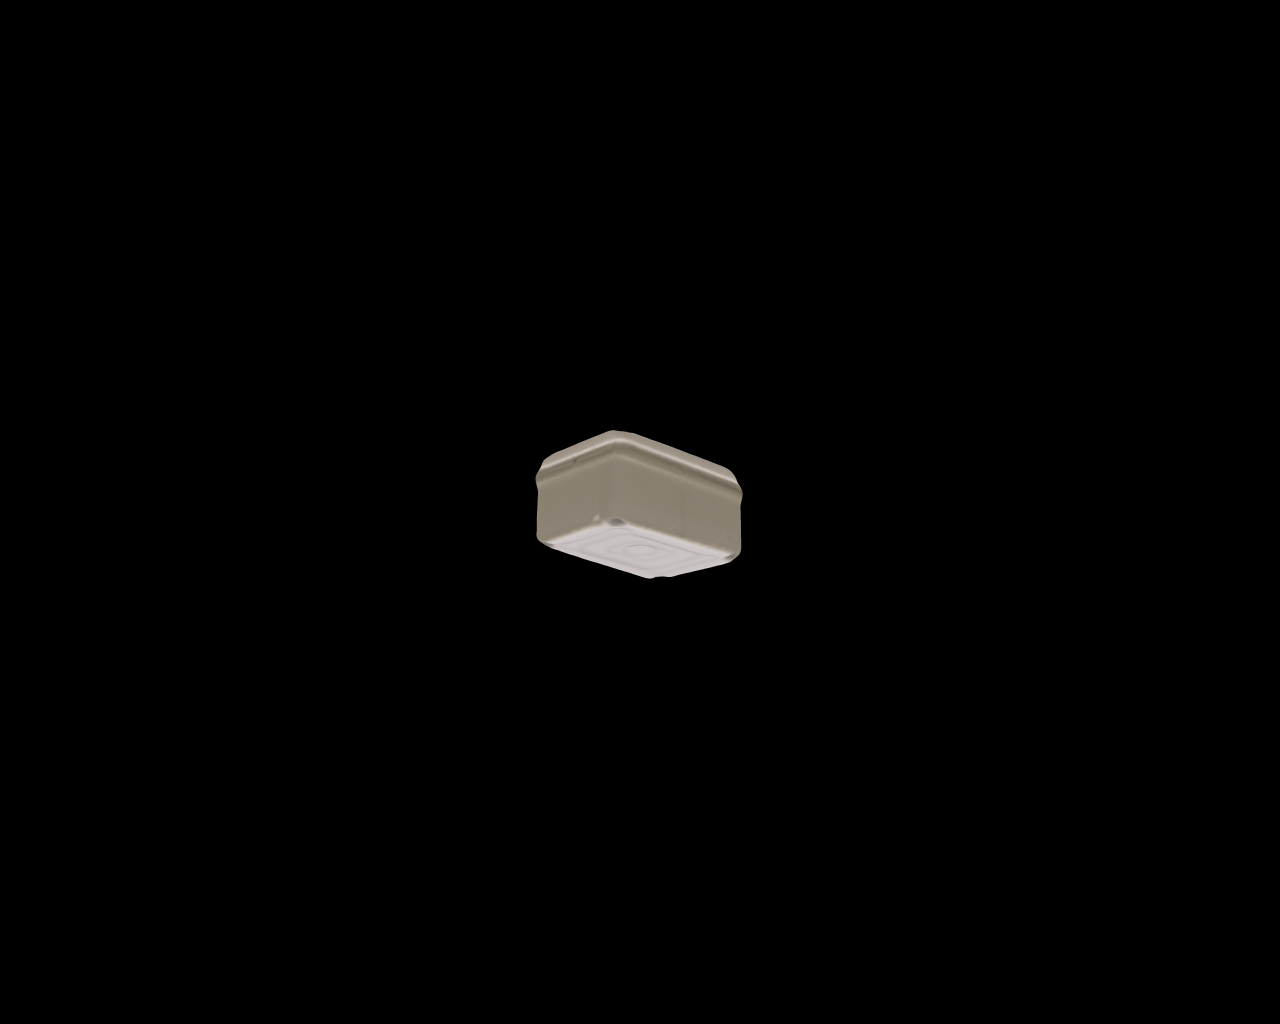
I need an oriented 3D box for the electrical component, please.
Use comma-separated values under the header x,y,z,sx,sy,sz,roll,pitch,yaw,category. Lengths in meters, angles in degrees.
x,y,z,sx,sy,sz,roll,pitch,yaw,category
0.001,-0.003,0.650,0.078,0.057,0.113,-17,-26,41,electrical component
